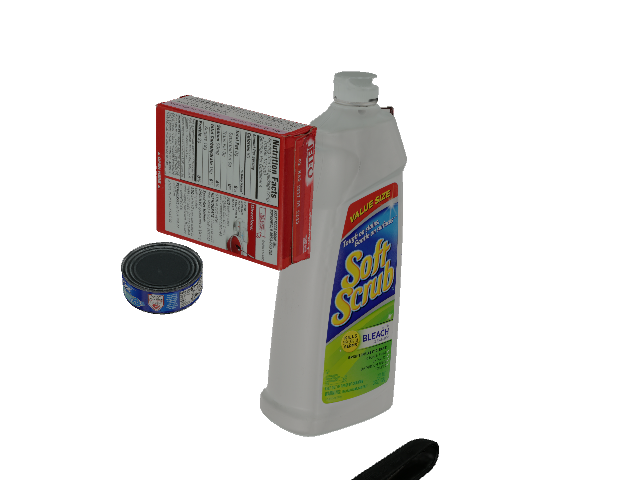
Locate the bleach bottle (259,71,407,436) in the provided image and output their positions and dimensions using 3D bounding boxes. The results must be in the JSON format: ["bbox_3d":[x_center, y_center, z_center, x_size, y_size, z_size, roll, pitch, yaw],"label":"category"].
[{"bbox_3d":[0.012,0.007,0.761,0.102,0.251,0.068,-11,22,-37],"label":"bleach bottle"}]

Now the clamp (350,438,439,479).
[{"bbox_3d":[-0.009,0.184,0.646,0.210,0.036,0.164,-5,28,4],"label":"clamp"}]

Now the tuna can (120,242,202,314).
[{"bbox_3d":[-0.168,0.040,1.133,0.086,0.034,0.086,3,36,-2],"label":"tuna can"}]

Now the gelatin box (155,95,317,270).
[{"bbox_3d":[-0.045,-0.032,0.561,0.089,0.073,0.030,16,26,30],"label":"gelatin box"}]

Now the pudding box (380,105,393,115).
[{"bbox_3d":[0.046,-0.059,0.979,0.039,0.090,0.113,3,36,3],"label":"pudding box"}]
